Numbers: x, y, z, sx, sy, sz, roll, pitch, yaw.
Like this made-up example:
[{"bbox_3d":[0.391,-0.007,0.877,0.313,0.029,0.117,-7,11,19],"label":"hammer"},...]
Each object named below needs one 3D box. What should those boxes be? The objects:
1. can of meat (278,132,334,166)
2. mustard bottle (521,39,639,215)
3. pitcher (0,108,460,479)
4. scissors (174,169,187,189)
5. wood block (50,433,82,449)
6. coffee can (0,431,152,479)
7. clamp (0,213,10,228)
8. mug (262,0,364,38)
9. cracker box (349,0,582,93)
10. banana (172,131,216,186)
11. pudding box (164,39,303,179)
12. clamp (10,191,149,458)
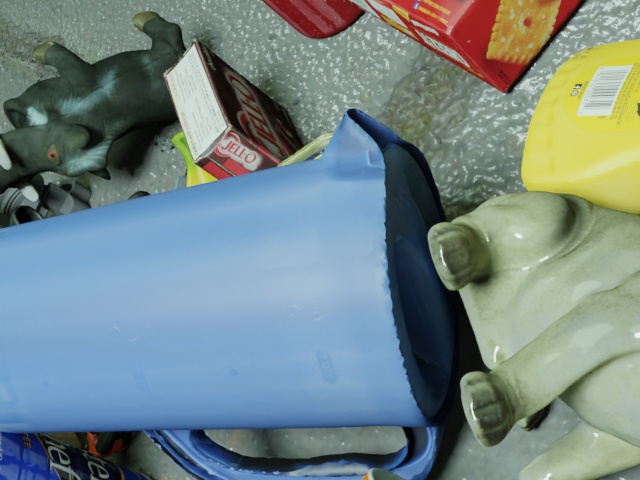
[{"bbox_3d":[-0.004,0.001,0.622,0.102,0.057,0.084,-32,46,25],"label":"can of meat"},{"bbox_3d":[0.188,-0.053,0.464,0.192,0.058,0.096,0,49,45],"label":"mustard bottle"},{"bbox_3d":[-0.056,0.044,0.528,0.243,0.145,0.149,-8,61,19],"label":"pitcher"},{"bbox_3d":[-0.094,-0.037,0.736,0.096,0.016,0.201,110,171,-62],"label":"scissors"},{"bbox_3d":[-0.227,0.157,0.704,0.090,0.090,0.206,-9,57,41],"label":"wood block"},{"bbox_3d":[-0.171,0.159,0.606,0.103,0.140,0.103,-26,46,30],"label":"coffee can"},{"bbox_3d":[-0.219,0.005,0.769,0.210,0.036,0.164,1,28,0],"label":"clamp"},{"bbox_3d":[-0.006,-0.207,0.754,0.093,0.081,0.117,0,62,45],"label":"mug"},{"bbox_3d":[0.117,-0.212,0.644,0.214,0.072,0.164,-50,40,3],"label":"cracker box"},{"bbox_3d":[-0.067,0.029,0.655,0.037,0.069,0.198,-30,52,33],"label":"banana"},{"bbox_3d":[-0.050,-0.069,0.691,0.039,0.090,0.113,-43,39,13],"label":"pudding box"},{"bbox_3d":[-0.152,0.051,0.682,0.120,0.039,0.171,7,97,39],"label":"clamp"}]
